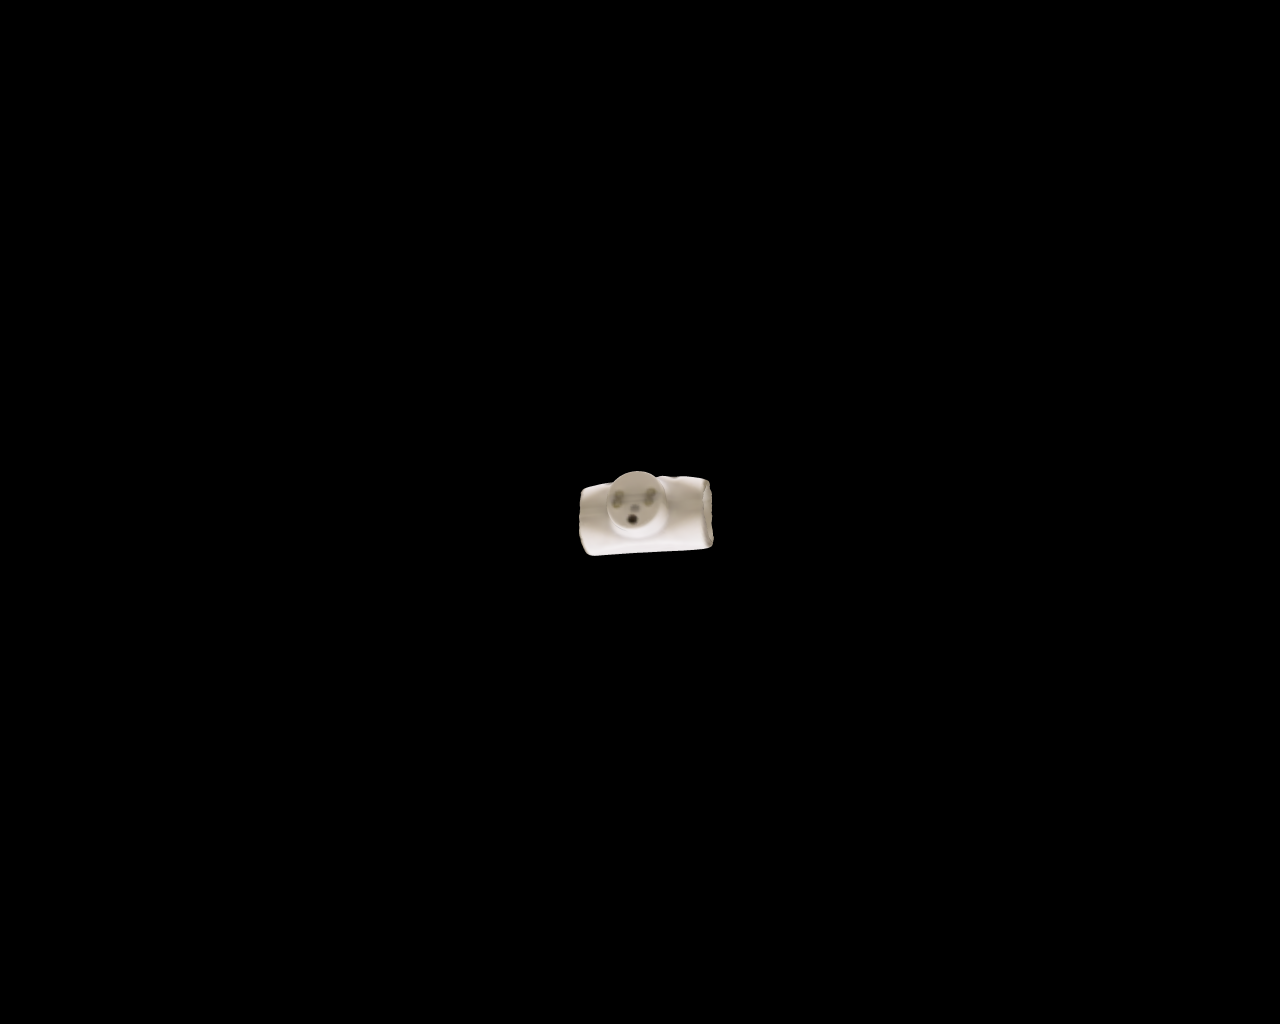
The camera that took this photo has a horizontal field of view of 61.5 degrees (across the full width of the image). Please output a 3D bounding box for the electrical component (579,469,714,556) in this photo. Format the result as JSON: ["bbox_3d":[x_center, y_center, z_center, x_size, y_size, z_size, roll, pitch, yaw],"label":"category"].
[{"bbox_3d":[0.001,-0.003,0.650,0.077,0.044,0.079,-4,-19,12],"label":"electrical component"}]
